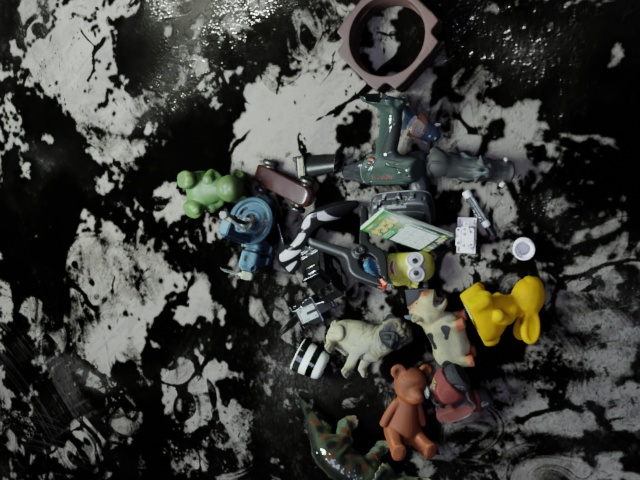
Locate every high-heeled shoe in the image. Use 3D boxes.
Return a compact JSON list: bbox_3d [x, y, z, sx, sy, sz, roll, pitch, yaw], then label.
[{"bbox_3d":[-0.003,-0.004,1.328,0.249,0.086,0.145,-16,102,20],"label":"high-heeled shoe"}]

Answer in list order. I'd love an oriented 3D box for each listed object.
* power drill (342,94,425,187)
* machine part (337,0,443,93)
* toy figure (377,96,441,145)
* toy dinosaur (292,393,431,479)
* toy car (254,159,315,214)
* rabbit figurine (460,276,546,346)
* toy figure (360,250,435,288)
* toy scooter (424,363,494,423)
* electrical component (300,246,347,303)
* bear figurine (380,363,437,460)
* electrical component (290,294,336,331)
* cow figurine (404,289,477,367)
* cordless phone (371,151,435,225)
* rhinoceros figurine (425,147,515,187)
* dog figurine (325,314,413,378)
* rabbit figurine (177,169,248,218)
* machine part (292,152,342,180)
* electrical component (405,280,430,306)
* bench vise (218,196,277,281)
[{"bbox_3d":[0.129,-0.219,1.198,0.232,0.086,0.207,20,113,46],"label":"power drill"},{"bbox_3d":[0.157,-0.446,1.202,0.201,0.087,0.201,47,108,9],"label":"machine part"},{"bbox_3d":[0.203,-0.270,1.224,0.154,0.058,0.064,36,148,12],"label":"toy figure"},{"bbox_3d":[0.064,0.530,1.303,0.405,0.192,0.131,27,103,15],"label":"toy dinosaur"},{"bbox_3d":[-0.088,-0.137,1.339,0.202,0.053,0.089,29,110,37],"label":"toy car"},{"bbox_3d":[0.415,0.150,1.166,0.173,0.122,0.162,-30,84,2],"label":"rabbit figurine"},{"bbox_3d":[0.178,0.062,1.262,0.180,0.089,0.082,-7,110,30],"label":"toy figure"},{"bbox_3d":[0.299,0.359,1.223,0.135,0.075,0.183,-38,122,21],"label":"toy scooter"},{"bbox_3d":[0.011,0.083,1.298,0.058,0.115,0.134,-28,129,23],"label":"electrical component"},{"bbox_3d":[0.218,0.398,1.267,0.120,0.132,0.195,7,107,-19],"label":"bear figurine"},{"bbox_3d":[-0.011,0.174,1.363,0.119,0.048,0.075,-32,85,21],"label":"electrical component"},{"bbox_3d":[0.274,0.201,1.227,0.127,0.085,0.194,-15,105,21],"label":"cow figurine"},{"bbox_3d":[0.189,-0.114,1.246,0.147,0.088,0.184,-3,84,23],"label":"cordless phone"},{"bbox_3d":[0.322,-0.160,1.159,0.190,0.112,0.073,8,95,1],"label":"rhinoceros figurine"},{"bbox_3d":[0.117,0.216,1.278,0.190,0.121,0.172,-48,65,21],"label":"dog figurine"},{"bbox_3d":[-0.250,-0.121,1.362,0.170,0.159,0.121,2,100,39],"label":"rabbit figurine"},{"bbox_3d":[-0.007,-0.181,1.320,0.139,0.039,0.084,-7,85,34],"label":"machine part"},{"bbox_3d":[0.237,0.133,1.278,0.063,0.021,0.094,-6,94,21],"label":"electrical component"},{"bbox_3d":[-0.185,-0.013,1.316,0.129,0.240,0.223,24,89,21],"label":"bench vise"}]
